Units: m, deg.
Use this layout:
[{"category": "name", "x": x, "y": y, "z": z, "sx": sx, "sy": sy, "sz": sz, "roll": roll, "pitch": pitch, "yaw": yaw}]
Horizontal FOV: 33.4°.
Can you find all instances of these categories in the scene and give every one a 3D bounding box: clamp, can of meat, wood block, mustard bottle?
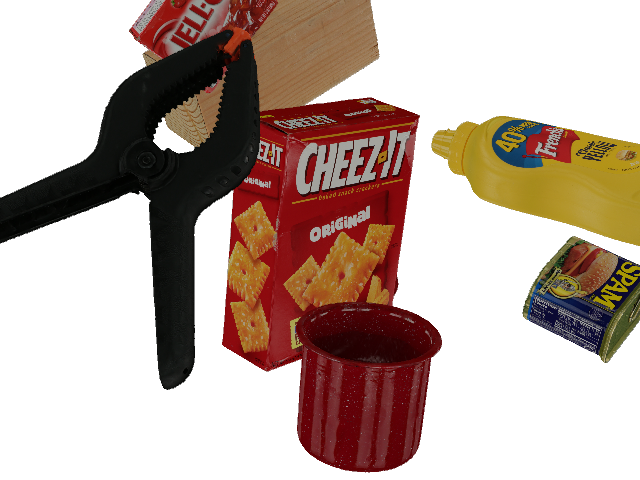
[{"category": "clamp", "x": -0.090, "y": -0.029, "z": 0.607, "sx": 0.165, "sy": 0.210, "sz": 0.036, "roll": 35, "pitch": -16, "yaw": 14}, {"category": "can of meat", "x": 0.242, "y": 0.049, "z": 0.957, "sx": 0.084, "sy": 0.057, "sz": 0.101, "roll": 27, "pitch": 46, "yaw": 27}, {"category": "wood block", "x": -0.053, "y": -0.178, "z": 1.031, "sx": 0.205, "sy": 0.091, "sz": 0.090, "roll": -35, "pitch": 46, "yaw": -21}, {"category": "mustard bottle", "x": 0.168, "y": -0.051, "z": 0.778, "sx": 0.192, "sy": 0.058, "sz": 0.096, "roll": 18, "pitch": 37, "yaw": 30}]

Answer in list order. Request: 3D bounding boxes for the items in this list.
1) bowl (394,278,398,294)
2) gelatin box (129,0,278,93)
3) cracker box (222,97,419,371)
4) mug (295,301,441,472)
[{"category": "bowl", "x": 0.003, "y": 0.063, "z": 1.167, "sx": 0.162, "sy": 0.055, "sz": 0.162, "roll": 1, "pitch": 28, "yaw": -1}, {"category": "gelatin box", "x": -0.087, "y": -0.167, "z": 0.801, "sx": 0.073, "sy": 0.089, "sz": 0.030, "roll": 35, "pitch": 6, "yaw": -32}, {"category": "cracker box", "x": 0.001, "y": -0.009, "z": 0.943, "sx": 0.163, "sy": 0.214, "sz": 0.072, "roll": -14, "pitch": 30, "yaw": -43}, {"category": "mug", "x": 0.031, "y": 0.091, "z": 0.701, "sx": 0.093, "sy": 0.081, "sz": 0.117, "roll": 9, "pitch": 21, "yaw": 12}]
